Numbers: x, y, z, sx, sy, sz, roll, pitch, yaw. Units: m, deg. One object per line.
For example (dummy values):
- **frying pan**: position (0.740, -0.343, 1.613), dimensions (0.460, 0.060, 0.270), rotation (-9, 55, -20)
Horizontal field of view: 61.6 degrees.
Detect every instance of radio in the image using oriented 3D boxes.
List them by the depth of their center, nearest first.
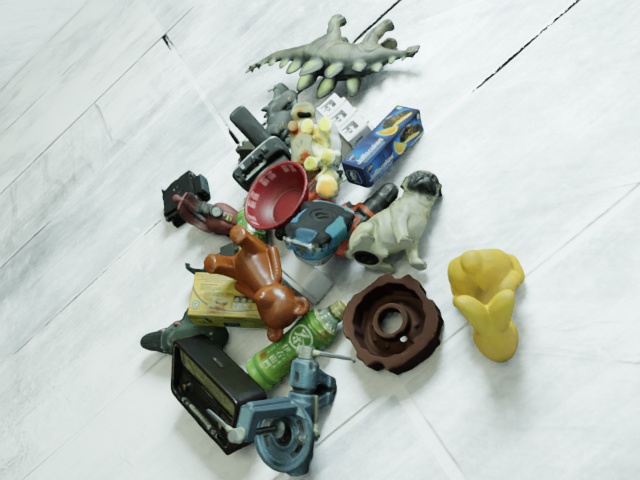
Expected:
- **radio**: position (-0.203, 0.292, 1.036), dimensions (0.230, 0.073, 0.131), rotation (30, 118, 41)

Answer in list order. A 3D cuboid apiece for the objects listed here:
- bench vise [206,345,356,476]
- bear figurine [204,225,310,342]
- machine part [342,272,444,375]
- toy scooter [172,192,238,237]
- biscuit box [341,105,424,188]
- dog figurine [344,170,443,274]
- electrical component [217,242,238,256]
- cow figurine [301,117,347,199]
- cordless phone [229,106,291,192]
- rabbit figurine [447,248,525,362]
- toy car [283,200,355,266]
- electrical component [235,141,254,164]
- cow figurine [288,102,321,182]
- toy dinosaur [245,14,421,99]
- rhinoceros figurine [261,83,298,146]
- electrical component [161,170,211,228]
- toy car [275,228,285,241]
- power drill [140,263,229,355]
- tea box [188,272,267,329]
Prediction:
- **bench vise**: position (-0.060, 0.283, 0.887), dimensions (0.129, 0.240, 0.223), rotation (15, 89, 35)
- **bear figurine**: position (-0.117, 0.085, 1.012), dimensions (0.120, 0.131, 0.196), rotation (-44, 49, 15)
- **machine part**: position (0.129, 0.147, 0.949), dimensions (0.179, 0.056, 0.179), rotation (-15, 57, 24)
- **toy scooter**: position (-0.276, -0.066, 1.285), dimensions (0.184, 0.135, 0.075), rotation (10, 68, 36)
- **biscuit box**: position (0.131, -0.192, 1.101), dimensions (0.063, 0.059, 0.203), rotation (24, 61, 37)
- **dog figurine**: position (0.140, -0.044, 1.031), dimensions (0.173, 0.121, 0.190), rotation (2, 55, 21)
- **electrical component**: position (-0.212, 0.040, 1.255), dimensions (0.094, 0.021, 0.063), rotation (-20, 55, 21)
- **cow figurine**: position (0.014, -0.163, 1.109), dimensions (0.068, 0.098, 0.167), rotation (-8, 85, 22)
- **cordless phone**: position (-0.167, -0.208, 1.261), dimensions (0.146, 0.184, 0.089), rotation (-41, 13, 6)
- **rabbit figurine**: position (0.269, 0.103, 0.838), dimensions (0.122, 0.162, 0.173), rotation (-10, 76, 14)
- **toy car**: position (-0.002, -0.003, 1.024), dimensions (0.109, 0.102, 0.162), rotation (15, 37, 18)
- **electrical component**: position (-0.172, -0.225, 1.371), dimensions (0.102, 0.045, 0.078), rotation (3, 38, 32)
- **cow figurine**: position (-0.031, -0.227, 1.236), dimensions (0.086, 0.127, 0.195), rotation (-5, 76, 4)
- **toy dinosaur**: position (0.024, -0.443, 1.305), dimensions (0.472, 0.105, 0.198), rotation (13, 63, 35)
- **rhinoceros figurine**: position (-0.097, -0.315, 1.358), dimensions (0.112, 0.073, 0.190), rotation (-14, 58, 35)
- **electrical component**: position (-0.350, -0.114, 1.412), dimensions (0.134, 0.058, 0.115), rotation (-32, 53, 15)
- **toy car**: position (-0.082, -0.046, 1.185), dimensions (0.056, 0.073, 0.202), rotation (-40, 49, 6)
- **power drill**: position (-0.295, 0.157, 1.206), dimensions (0.232, 0.085, 0.207), rotation (1, 61, 32)
- **tea box**: position (-0.177, 0.125, 1.109), dimensions (0.170, 0.068, 0.098), rotation (4, 62, 4)
